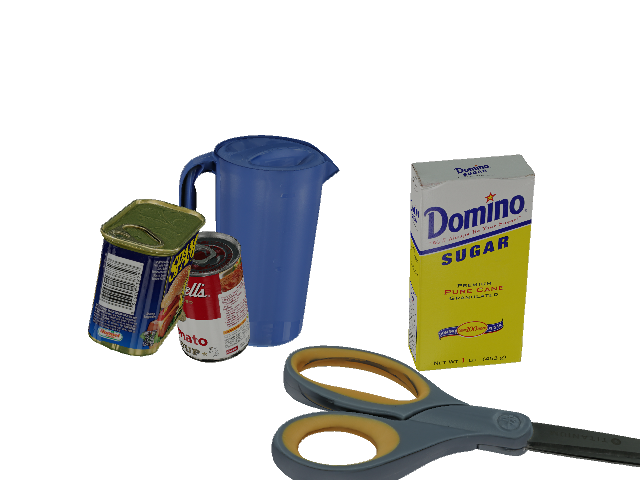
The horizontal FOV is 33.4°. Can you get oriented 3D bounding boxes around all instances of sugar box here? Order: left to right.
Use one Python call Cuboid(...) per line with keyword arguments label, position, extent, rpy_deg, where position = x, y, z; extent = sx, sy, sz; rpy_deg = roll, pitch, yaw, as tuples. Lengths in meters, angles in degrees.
Cuboid(label="sugar box", position=(0.121, 0.021, 0.872), extent=(0.093, 0.176, 0.048), rpy_deg=(-5, 30, -5))

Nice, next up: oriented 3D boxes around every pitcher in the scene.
Cuboid(label="pitcher", position=(-0.078, 0.001, 1.291), extent=(0.149, 0.243, 0.144), rpy_deg=(18, 25, 28))

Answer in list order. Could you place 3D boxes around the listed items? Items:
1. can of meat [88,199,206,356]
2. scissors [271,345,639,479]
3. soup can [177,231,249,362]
Cuboid(label="can of meat", position=(-0.127, 0.026, 0.772), extent=(0.057, 0.084, 0.102), rpy_deg=(15, 18, 4))
Cuboid(label="scissors", position=(0.067, 0.091, 0.456), extent=(0.202, 0.016, 0.096), rpy_deg=(16, 34, 23))
Cuboid(label="soup can", position=(-0.102, 0.052, 0.978), extent=(0.068, 0.102, 0.068), rpy_deg=(-3, 33, 2))
